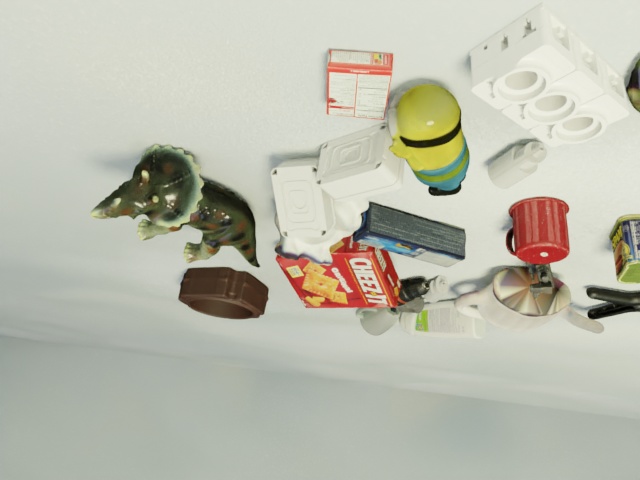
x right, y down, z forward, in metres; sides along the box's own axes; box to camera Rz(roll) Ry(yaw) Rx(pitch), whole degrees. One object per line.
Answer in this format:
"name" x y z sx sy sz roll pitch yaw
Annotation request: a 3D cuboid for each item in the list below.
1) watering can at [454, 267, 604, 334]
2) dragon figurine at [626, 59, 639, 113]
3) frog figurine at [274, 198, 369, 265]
"watering can" 0.474 0.144 1.117 0.348 0.106 0.220 6 156 4
"dragon figurine" 0.432 -0.151 0.491 0.242 0.124 0.403 1 148 34
"frog figurine" 0.003 -0.044 0.879 0.136 0.125 0.157 26 115 -18
